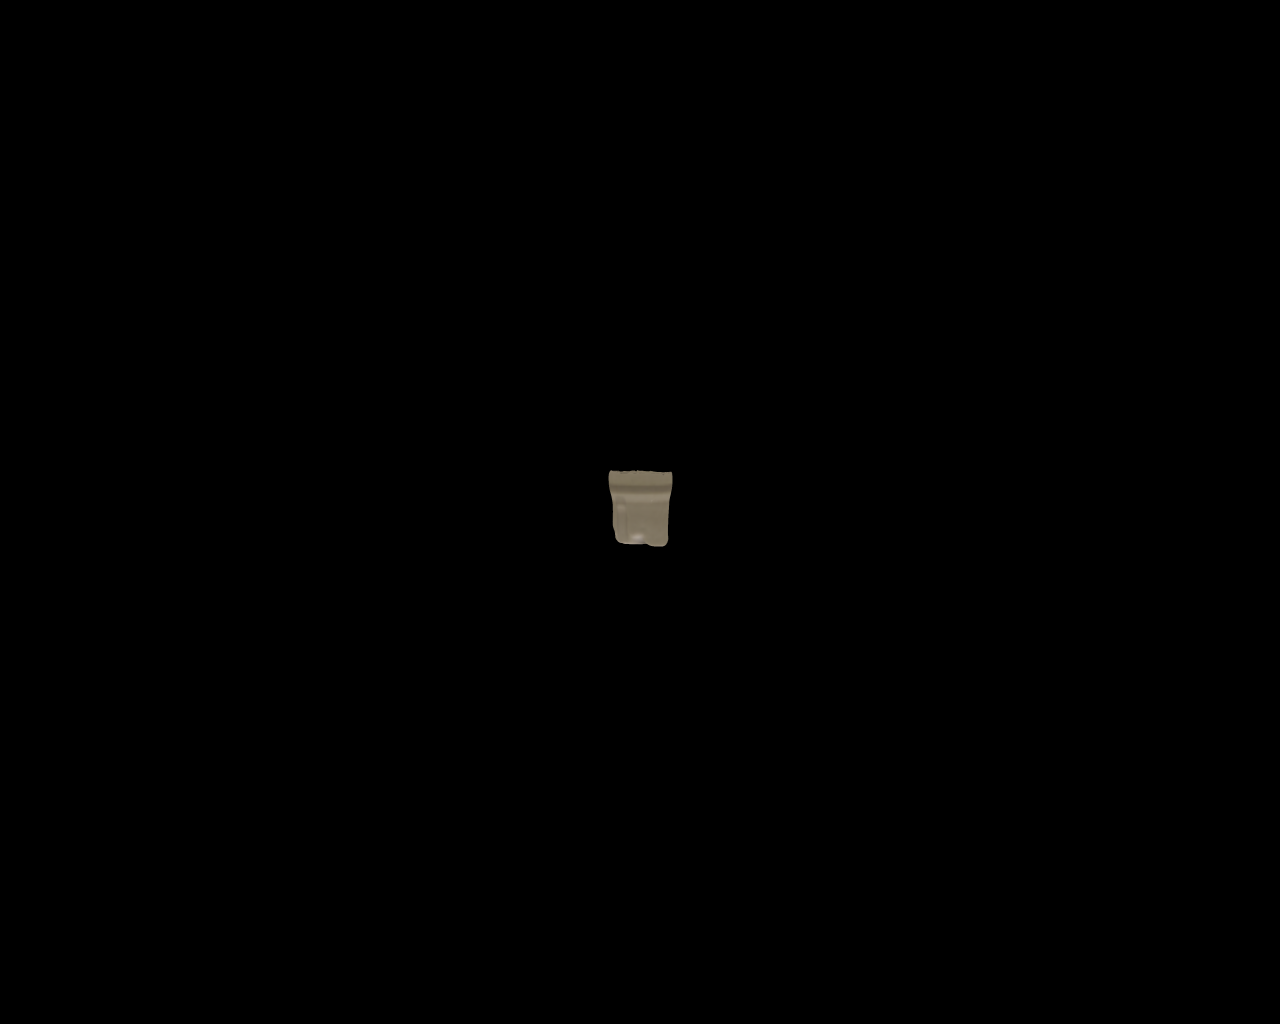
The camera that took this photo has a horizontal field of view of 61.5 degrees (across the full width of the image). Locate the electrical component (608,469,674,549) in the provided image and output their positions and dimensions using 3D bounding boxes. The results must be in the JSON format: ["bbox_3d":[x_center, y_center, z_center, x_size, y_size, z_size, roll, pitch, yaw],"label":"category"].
[{"bbox_3d":[0.001,-0.003,0.650,0.040,0.046,0.040,0,4,0],"label":"electrical component"}]
